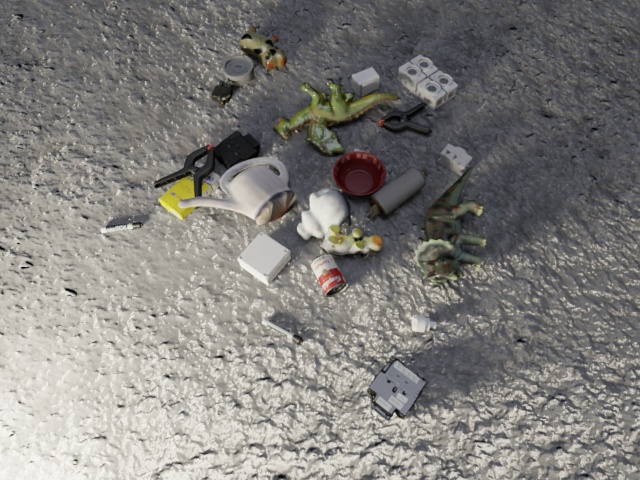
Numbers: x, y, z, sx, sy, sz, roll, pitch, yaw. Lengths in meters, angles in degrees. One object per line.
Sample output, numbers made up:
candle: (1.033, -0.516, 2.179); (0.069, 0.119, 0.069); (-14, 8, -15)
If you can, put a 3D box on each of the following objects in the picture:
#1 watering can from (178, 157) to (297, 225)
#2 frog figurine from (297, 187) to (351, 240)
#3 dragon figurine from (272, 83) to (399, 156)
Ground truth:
watering can: (-0.218, -0.127, 1.516); (0.352, 0.101, 0.227); (-35, 66, -30)
frog figurine: (0.005, -0.075, 1.487); (0.160, 0.121, 0.138); (-22, 83, -22)
dragon figurine: (0.047, -0.386, 1.684); (0.410, 0.121, 0.245); (4, 79, 6)
